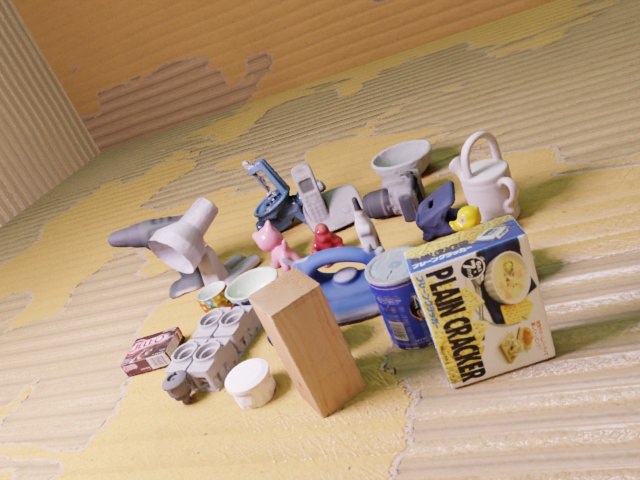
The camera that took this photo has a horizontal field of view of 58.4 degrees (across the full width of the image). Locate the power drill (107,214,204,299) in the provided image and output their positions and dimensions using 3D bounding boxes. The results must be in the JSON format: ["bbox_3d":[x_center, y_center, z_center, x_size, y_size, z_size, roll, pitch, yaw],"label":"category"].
[{"bbox_3d":[-0.377,0.036,1.420,0.229,0.209,0.075,-22,26,3],"label":"power drill"}]

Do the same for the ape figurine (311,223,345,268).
[{"bbox_3d":[0.012,0.005,1.293,0.077,0.092,0.076,-20,26,7],"label":"ape figurine"}]

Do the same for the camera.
[{"bbox_3d":[0.173,-0.110,1.369,0.136,0.101,0.143,-12,28,22],"label":"camera"}]

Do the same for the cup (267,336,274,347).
[{"bbox_3d":[-0.028,0.170,1.005,0.118,0.095,0.091,-32,27,-18],"label":"cup"}]

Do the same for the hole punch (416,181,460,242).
[{"bbox_3d":[0.252,-0.064,1.227,0.101,0.091,0.108,-14,27,18],"label":"hole punch"}]

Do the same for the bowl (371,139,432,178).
[{"bbox_3d":[0.225,-0.200,1.531,0.167,0.075,0.167,-19,26,10],"label":"bowl"}]

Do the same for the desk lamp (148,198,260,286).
[{"bbox_3d":[-0.276,0.022,1.358,0.117,0.214,0.204,2,35,41],"label":"desk lamp"}]

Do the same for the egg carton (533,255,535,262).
[{"bbox_3d":[0.290,0.052,0.997,0.150,0.069,0.107,-28,26,-10],"label":"egg carton"}]

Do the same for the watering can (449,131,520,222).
[{"bbox_3d":[0.330,-0.128,1.166,0.172,0.194,0.101,5,38,45],"label":"watering can"}]

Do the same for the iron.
[{"bbox_3d":[0.056,0.066,1.080,0.257,0.142,0.118,-15,27,17],"label":"iron"}]

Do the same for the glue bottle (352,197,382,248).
[{"bbox_3d":[0.096,-0.011,1.158,0.037,0.173,0.078,-19,26,9],"label":"glue bottle"}]

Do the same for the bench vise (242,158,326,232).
[{"bbox_3d":[-0.100,-0.133,1.502,0.207,0.220,0.121,-27,26,-8],"label":"bench vise"}]

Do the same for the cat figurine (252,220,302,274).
[{"bbox_3d":[-0.104,0.011,1.347,0.067,0.118,0.127,-34,28,-21],"label":"cat figurine"}]

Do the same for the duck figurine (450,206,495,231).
[{"bbox_3d":[0.303,-0.028,1.122,0.104,0.086,0.077,-18,26,10],"label":"duck figurine"}]

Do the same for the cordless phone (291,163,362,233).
[{"bbox_3d":[0.017,-0.115,1.410,0.147,0.185,0.094,-24,26,-1],"label":"cordless phone"}]
